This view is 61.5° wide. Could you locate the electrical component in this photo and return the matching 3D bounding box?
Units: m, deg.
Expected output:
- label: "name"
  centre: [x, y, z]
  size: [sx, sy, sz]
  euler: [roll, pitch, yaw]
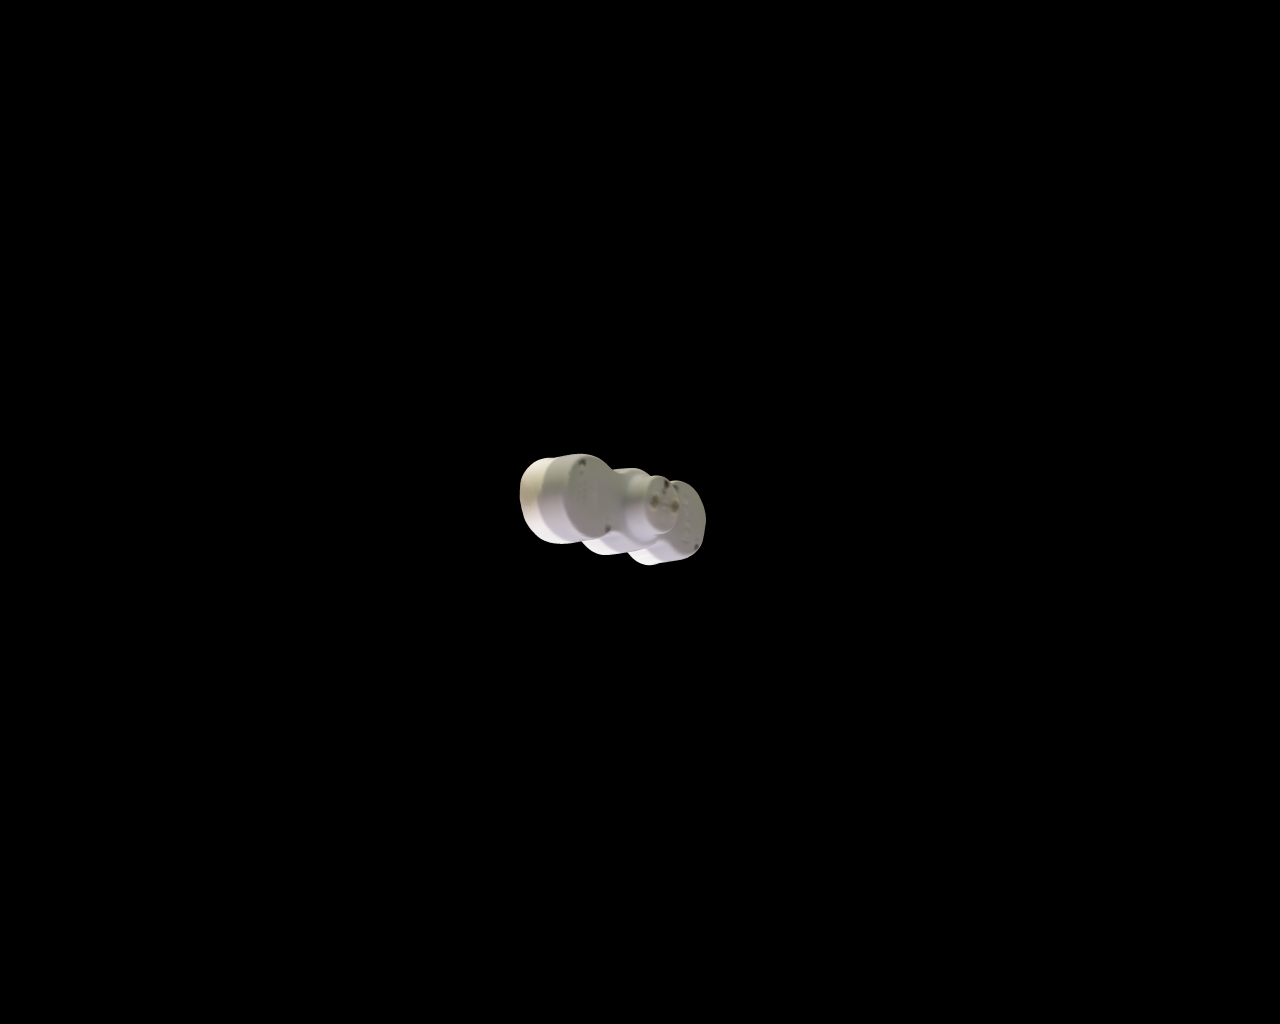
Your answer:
- label: "electrical component"
  centre: [0.001, -0.003, 0.650]
  size: [0.073, 0.052, 0.138]
  euler: [-11, -17, 38]
